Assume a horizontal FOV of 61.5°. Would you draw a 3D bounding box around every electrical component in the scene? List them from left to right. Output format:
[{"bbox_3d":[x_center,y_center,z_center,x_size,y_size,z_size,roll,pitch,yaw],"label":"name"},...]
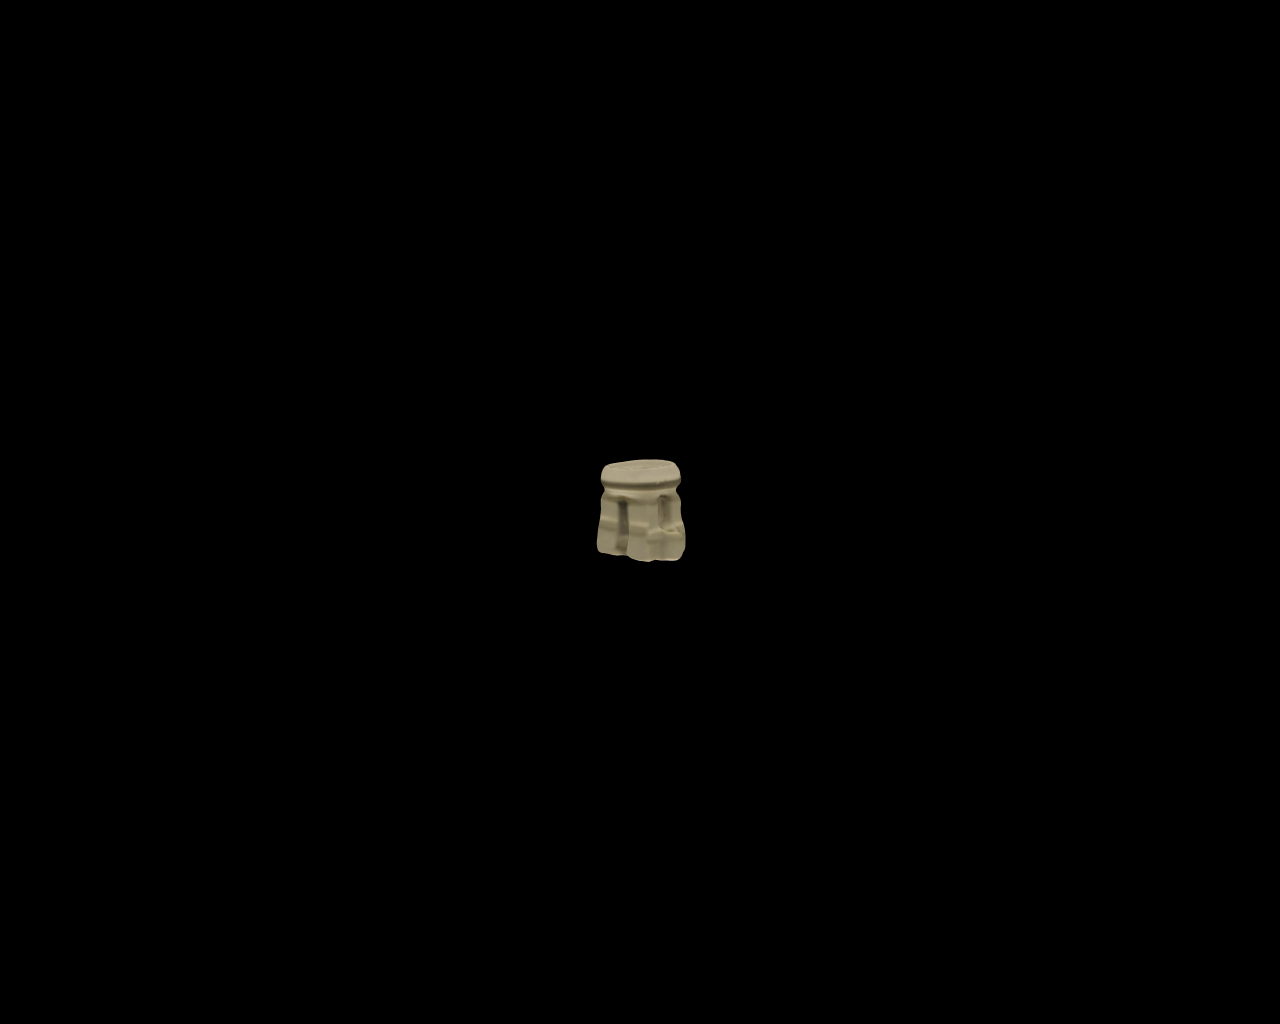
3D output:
[{"bbox_3d":[0.001,-0.003,0.650,0.066,0.055,0.048,8,13,39],"label":"electrical component"}]
